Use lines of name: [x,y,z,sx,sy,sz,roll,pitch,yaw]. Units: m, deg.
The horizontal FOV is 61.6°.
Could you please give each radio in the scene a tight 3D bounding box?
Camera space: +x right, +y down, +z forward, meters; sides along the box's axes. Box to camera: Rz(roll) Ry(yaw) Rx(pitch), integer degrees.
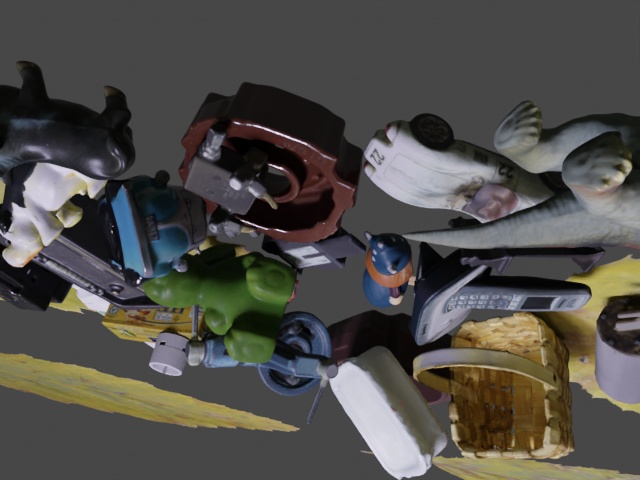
radio: [-0.312,0.018,0.748,0.131,0.073,0.229,-9,142,34]

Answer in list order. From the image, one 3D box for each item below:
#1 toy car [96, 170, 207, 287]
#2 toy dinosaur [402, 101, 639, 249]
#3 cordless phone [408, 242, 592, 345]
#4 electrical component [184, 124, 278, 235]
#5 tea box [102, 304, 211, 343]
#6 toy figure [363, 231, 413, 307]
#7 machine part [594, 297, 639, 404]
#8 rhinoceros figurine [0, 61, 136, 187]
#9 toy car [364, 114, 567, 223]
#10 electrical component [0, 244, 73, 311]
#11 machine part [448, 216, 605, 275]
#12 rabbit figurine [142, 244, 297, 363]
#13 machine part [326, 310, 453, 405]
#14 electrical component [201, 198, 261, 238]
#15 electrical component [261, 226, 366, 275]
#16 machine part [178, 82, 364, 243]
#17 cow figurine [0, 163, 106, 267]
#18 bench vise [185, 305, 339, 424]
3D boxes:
toy car: [-0.174,-0.014,0.573,0.103,0.109,0.162,-12,-176,-27]
toy dinosaur: [0.255,-0.052,0.337,0.192,0.131,0.405,30,147,-23]
cordless phone: [0.199,0.070,0.619,0.184,0.089,0.146,4,149,8]
electrical component: [-0.077,-0.046,0.462,0.078,0.045,0.102,26,147,-18]
tea box: [-0.245,0.112,0.859,0.170,0.098,0.068,5,149,17]
toy figure: [0.077,0.031,0.622,0.064,0.058,0.154,31,157,15]
machine part: [0.383,0.140,0.662,0.079,0.079,0.243,-2,146,25]
rhinoceros figurine: [-0.266,-0.098,0.496,0.190,0.112,0.073,9,153,-8]
toy car: [0.135,-0.048,0.465,0.202,0.056,0.073,18,150,-8]
electrical component: [-0.420,0.037,0.785,0.058,0.115,0.134,3,149,25]
machine part: [0.198,0.005,0.522,0.139,0.084,0.039,6,119,-3]
rabbit figurine: [-0.124,0.051,0.654,0.170,0.121,0.159,17,-169,-9]
machine part: [0.115,0.198,0.866,0.201,0.087,0.201,26,148,-23]
electrical component: [-0.111,-0.033,0.630,0.063,0.021,0.093,-2,145,26]
electrical component: [-0.001,-0.002,0.610,0.119,0.048,0.074,-17,138,42]
machine part: [-0.046,-0.068,0.510,0.179,0.056,0.179,11,149,6]
cow figurine: [-0.307,-0.047,0.580,0.167,0.068,0.098,-42,109,13]
bench vise: [-0.064,0.156,0.748,0.223,0.128,0.241,18,171,-28]
